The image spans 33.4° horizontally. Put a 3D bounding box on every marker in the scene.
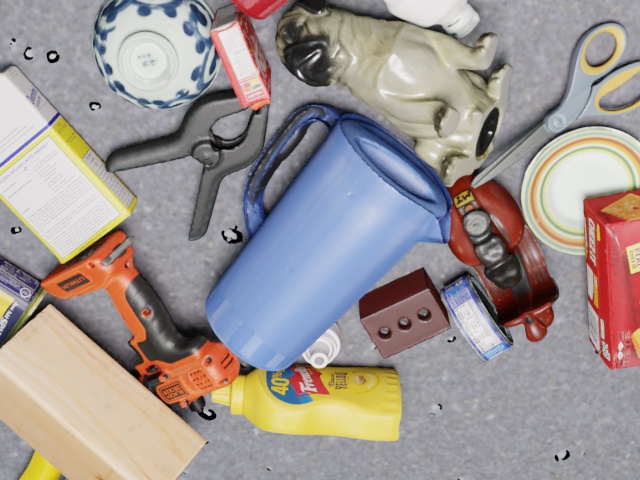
[{"bbox_3d":[-0.150,0.132,1.120,0.020,0.020,0.121,-19,113,9],"label":"marker"}]

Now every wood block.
[{"bbox_3d":[-0.228,0.175,1.052,0.206,0.090,0.091,42,138,0],"label":"wood block"}]

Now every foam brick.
[{"bbox_3d":[0.084,0.073,1.071,0.078,0.051,0.053,-27,111,12],"label":"foam brick"}]

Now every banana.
[{"bbox_3d":[-0.297,0.207,1.150,0.070,0.037,0.198,14,114,15],"label":"banana"}]

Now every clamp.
[{"bbox_3d":[-0.118,-0.088,1.008,0.120,0.039,0.172,31,111,-24],"label":"clamp"}]

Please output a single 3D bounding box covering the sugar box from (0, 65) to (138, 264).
[{"bbox_3d":[-0.267,-0.070,1.016,0.093,0.048,0.176,-35,106,16],"label":"sugar box"}]

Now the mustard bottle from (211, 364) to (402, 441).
[{"bbox_3d":[-0.015,0.162,1.089,0.191,0.096,0.058,3,115,0],"label":"mustard bottle"}]

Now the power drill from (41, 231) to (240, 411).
[{"bbox_3d":[-0.190,0.092,1.065,0.185,0.057,0.187,-25,109,38],"label":"power drill"}]

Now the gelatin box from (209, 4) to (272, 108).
[{"bbox_3d":[-0.068,-0.166,0.944,0.030,0.089,0.073,-20,113,7],"label":"gelatin box"}]

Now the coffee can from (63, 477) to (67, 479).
[{"bbox_3d":[-0.232,0.292,1.127,0.103,0.140,0.103,0,114,1],"label":"coffee can"}]

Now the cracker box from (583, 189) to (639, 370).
[{"bbox_3d":[0.366,0.025,1.019,0.213,0.072,0.164,-11,117,-2],"label":"cracker box"}]

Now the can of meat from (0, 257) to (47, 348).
[{"bbox_3d":[-0.335,0.066,1.073,0.084,0.057,0.102,34,110,-11],"label":"can of meat"}]

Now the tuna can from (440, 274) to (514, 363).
[{"bbox_3d":[0.155,0.076,1.053,0.034,0.086,0.086,-33,110,12],"label":"tuna can"}]

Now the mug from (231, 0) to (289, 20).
[{"bbox_3d":[-0.051,-0.245,0.900,0.082,0.093,0.117,-35,152,20],"label":"mug"}]

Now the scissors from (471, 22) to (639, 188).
[{"bbox_3d":[0.216,-0.129,0.976,0.201,0.016,0.096,-23,105,-2],"label":"scissors"}]

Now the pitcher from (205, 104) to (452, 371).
[{"bbox_3d":[-0.007,0.001,1.009,0.144,0.149,0.243,29,116,-28],"label":"pitcher"}]

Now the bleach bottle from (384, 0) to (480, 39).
[{"bbox_3d":[0.055,-0.278,0.908,0.103,0.068,0.250,-39,110,16],"label":"bleach bottle"}]
